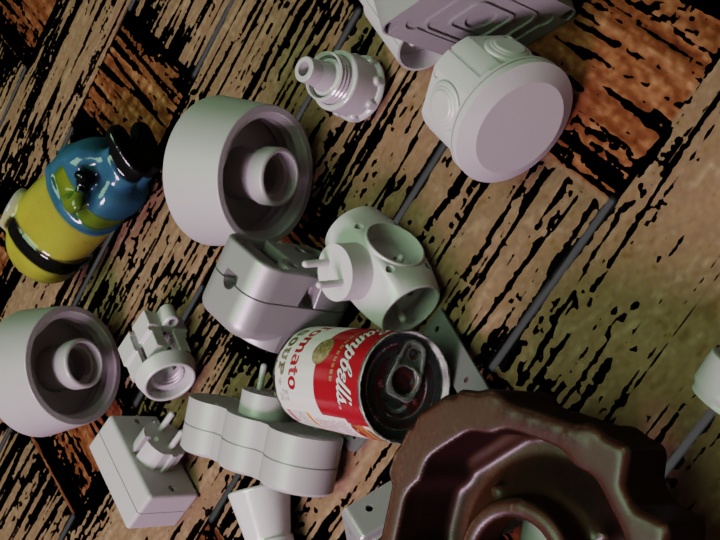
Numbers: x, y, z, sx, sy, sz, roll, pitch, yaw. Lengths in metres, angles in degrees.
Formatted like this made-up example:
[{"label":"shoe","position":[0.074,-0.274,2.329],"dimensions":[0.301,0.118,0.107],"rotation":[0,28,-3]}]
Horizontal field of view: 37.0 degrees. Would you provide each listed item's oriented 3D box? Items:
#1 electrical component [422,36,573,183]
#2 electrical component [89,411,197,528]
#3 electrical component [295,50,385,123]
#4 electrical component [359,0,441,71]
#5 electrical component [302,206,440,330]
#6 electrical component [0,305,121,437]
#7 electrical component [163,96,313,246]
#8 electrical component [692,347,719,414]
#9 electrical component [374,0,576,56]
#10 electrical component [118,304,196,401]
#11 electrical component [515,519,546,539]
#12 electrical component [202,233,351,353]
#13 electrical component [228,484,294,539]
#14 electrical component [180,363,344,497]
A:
[{"label":"electrical component","position":[0.080,-0.096,0.633],"dimensions":[0.080,0.080,0.051],"rotation":[-56,46,20]},{"label":"electrical component","position":[-0.160,0.143,0.833],"dimensions":[0.075,0.047,0.083],"rotation":[-53,53,23]},{"label":"electrical component","position":[-0.017,-0.130,0.737],"dimensions":[0.048,0.062,0.048],"rotation":[-8,78,41]},{"label":"electrical component","position":[0.026,-0.176,0.718],"dimensions":[0.043,0.043,0.081],"rotation":[-48,55,26]},{"label":"electrical component","position":[0.000,0.000,0.689],"dimensions":[0.077,0.079,0.044],"rotation":[55,133,33]},{"label":"electrical component","position":[-0.246,0.080,0.885],"dimensions":[0.060,0.108,0.108],"rotation":[-13,75,34]},{"label":"electrical component","position":[-0.078,-0.067,0.756],"dimensions":[0.060,0.108,0.108],"rotation":[9,89,37]},{"label":"electrical component","position":[0.196,0.046,0.527],"dimensions":[0.045,0.045,0.055],"rotation":[42,111,38]},{"label":"electrical component","position":[0.064,-0.171,0.635],"dimensions":[0.078,0.113,0.057],"rotation":[-27,69,37]},{"label":"electrical component","position":[-0.157,0.069,0.845],"dimensions":[0.066,0.048,0.055],"rotation":[-53,45,23]},{"label":"electrical component","position":[0.104,0.124,0.597],"dimensions":[0.077,0.047,0.065],"rotation":[4,86,43]},{"label":"electrical component","position":[-0.055,0.018,0.725],"dimensions":[0.054,0.095,0.059],"rotation":[38,108,39]},{"label":"electrical component","position":[-0.064,0.183,0.745],"dimensions":[0.044,0.044,0.065],"rotation":[-23,73,38]},{"label":"electrical component","position":[-0.068,0.103,0.753],"dimensions":[0.138,0.052,0.073],"rotation":[12,91,43]}]
